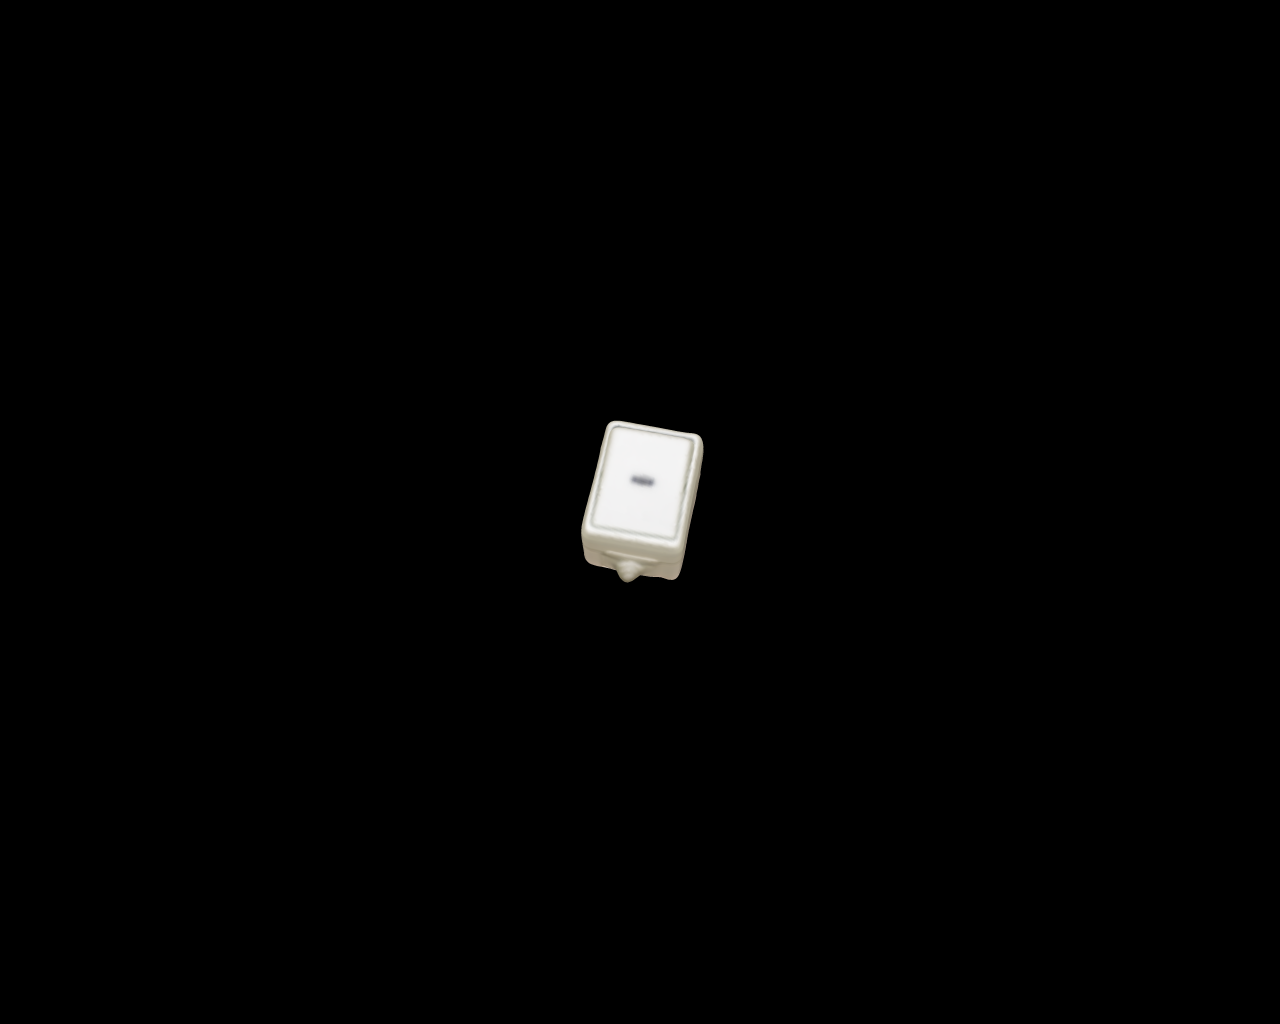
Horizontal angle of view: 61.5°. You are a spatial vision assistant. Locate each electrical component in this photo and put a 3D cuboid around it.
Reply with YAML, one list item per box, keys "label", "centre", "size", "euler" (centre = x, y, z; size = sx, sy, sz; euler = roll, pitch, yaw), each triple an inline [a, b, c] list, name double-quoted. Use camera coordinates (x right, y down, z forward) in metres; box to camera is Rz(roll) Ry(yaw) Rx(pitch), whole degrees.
- label: "electrical component"
  centre: [0.001, -0.003, 0.650]
  size: [0.062, 0.096, 0.061]
  euler: [11, -24, 5]
